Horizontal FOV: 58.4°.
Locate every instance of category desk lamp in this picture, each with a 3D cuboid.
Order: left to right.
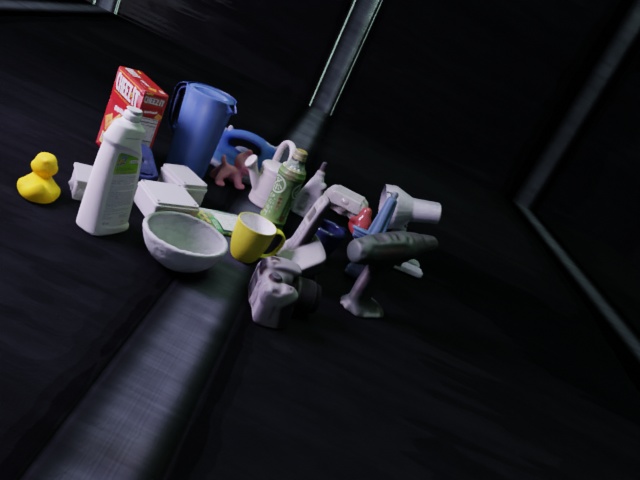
[{"bbox_3d":[0.234,-0.032,1.605,0.203,0.213,0.118,22,21,-9],"label":"desk lamp"}]

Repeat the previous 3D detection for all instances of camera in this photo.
[{"bbox_3d":[-0.061,0.099,1.117,0.137,0.101,0.143,18,22,-19],"label":"camera"}]

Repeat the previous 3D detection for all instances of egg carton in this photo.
[{"bbox_3d":[0.082,-0.120,1.839,0.150,0.069,0.107,27,21,4],"label":"egg carton"}]

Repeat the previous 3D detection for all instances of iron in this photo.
[{"bbox_3d":[-0.238,-0.270,1.722,0.258,0.141,0.119,27,21,2],"label":"iron"}]

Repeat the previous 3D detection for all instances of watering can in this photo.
[{"bbox_3d":[-0.123,-0.184,1.581,0.100,0.194,0.173,39,25,32],"label":"watering can"}]

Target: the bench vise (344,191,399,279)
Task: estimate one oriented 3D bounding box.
[{"bbox_3d":[0.150,-0.008,1.445,0.122,0.219,0.207,20,22,-15],"label":"bench vise"}]

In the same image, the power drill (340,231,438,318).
[{"bbox_3d":[0.139,0.069,1.267,0.230,0.208,0.075,7,28,-40],"label":"power drill"}]

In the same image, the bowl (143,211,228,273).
[{"bbox_3d":[-0.268,0.015,1.113,0.167,0.074,0.167,23,21,-9],"label":"bowl"}]

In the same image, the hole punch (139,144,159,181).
[{"bbox_3d":[-0.436,-0.174,1.341,0.109,0.091,0.100,3,31,-45],"label":"hole punch"}]

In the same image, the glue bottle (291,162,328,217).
[{"bbox_3d":[-0.017,-0.145,1.640,0.078,0.173,0.037,25,21,-2],"label":"glue bottle"}]

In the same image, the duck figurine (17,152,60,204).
[{"bbox_3d":[-0.541,-0.127,1.117,0.078,0.086,0.104,15,24,-27],"label":"duck figurine"}]

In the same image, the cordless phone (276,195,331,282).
[{"bbox_3d":[-0.022,-0.004,1.285,0.094,0.185,0.147,16,23,-24],"label":"cordless phone"}]

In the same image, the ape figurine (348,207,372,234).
[{"bbox_3d":[0.129,-0.056,1.710,0.078,0.092,0.076,26,21,1],"label":"ape figurine"}]

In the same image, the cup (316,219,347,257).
[{"bbox_3d":[0.013,0.005,1.430,0.091,0.095,0.118,40,25,32],"label":"cup"}]

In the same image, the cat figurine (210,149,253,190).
[{"bbox_3d":[-0.233,-0.210,1.621,0.128,0.117,0.067,5,29,-43],"label":"cat figurine"}]
